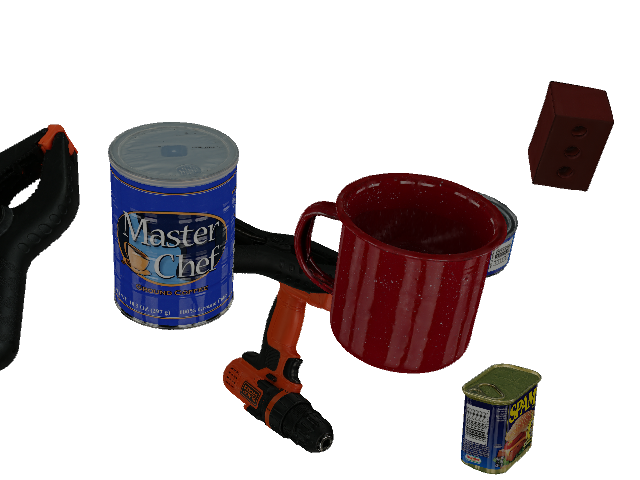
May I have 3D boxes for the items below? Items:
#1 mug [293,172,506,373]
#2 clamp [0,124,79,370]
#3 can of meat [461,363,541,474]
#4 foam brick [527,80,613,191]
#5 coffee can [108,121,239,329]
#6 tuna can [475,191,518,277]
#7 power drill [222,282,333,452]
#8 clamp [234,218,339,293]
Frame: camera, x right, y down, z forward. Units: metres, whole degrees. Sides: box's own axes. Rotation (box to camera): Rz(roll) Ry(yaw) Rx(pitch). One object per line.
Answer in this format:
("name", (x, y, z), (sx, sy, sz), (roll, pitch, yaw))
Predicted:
("mug", (0.038, 0.016, 0.596), (0.117, 0.081, 0.093), (17, 32, 16))
("clamp", (-0.215, -0.003, 0.674), (0.120, 0.171, 0.039), (12, -33, 12))
("can of meat", (0.188, 0.187, 1.120), (0.058, 0.084, 0.101), (12, 18, 32))
("foam brick", (0.220, -0.092, 0.942), (0.053, 0.078, 0.051), (8, 41, -2))
("coffee can", (-0.120, -0.013, 0.878), (0.103, 0.140, 0.103), (3, 31, -2))
("tuna can", (0.100, -0.006, 0.788), (0.086, 0.034, 0.086), (5, 29, -3))
("power drill", (-0.026, 0.128, 1.222), (0.057, 0.188, 0.185), (15, 10, -46))
("clamp", (-0.052, 0.017, 1.058), (0.210, 0.036, 0.164), (18, 19, -7))
